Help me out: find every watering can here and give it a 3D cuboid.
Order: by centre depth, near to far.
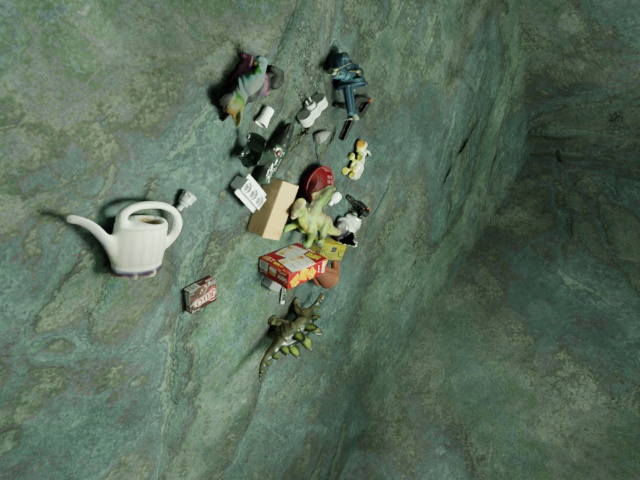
[{"bbox_3d":[-0.525,0.004,1.390,0.105,0.221,0.349,24,21,34],"label":"watering can"}]

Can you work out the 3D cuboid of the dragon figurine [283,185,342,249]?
[{"bbox_3d":[0.006,-0.099,1.965,0.124,0.239,0.412,42,28,24],"label":"dragon figurine"}]

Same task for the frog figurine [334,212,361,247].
[{"bbox_3d":[0.118,-0.059,2.242,0.122,0.163,0.135,-17,-41,24],"label":"frog figurine"}]
